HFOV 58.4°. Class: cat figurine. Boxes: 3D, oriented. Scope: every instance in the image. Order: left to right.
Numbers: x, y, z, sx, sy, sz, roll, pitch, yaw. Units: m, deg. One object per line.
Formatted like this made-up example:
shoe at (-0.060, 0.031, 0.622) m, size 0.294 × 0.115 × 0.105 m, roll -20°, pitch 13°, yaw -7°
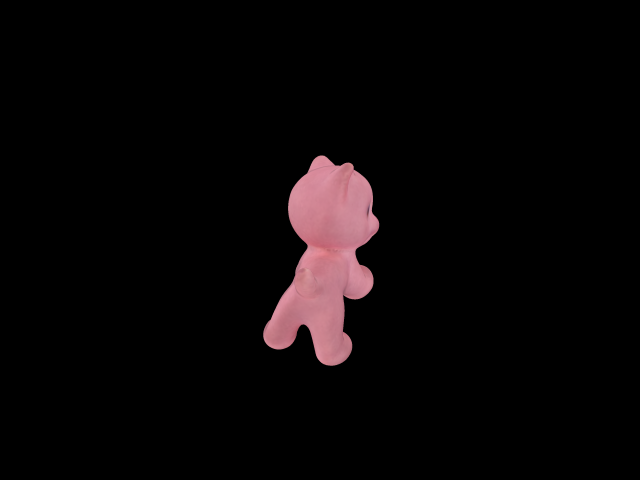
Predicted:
cat figurine at (0.004, 0.001, 0.400) m, size 0.067 × 0.118 × 0.128 m, roll 10°, pitch 43°, yaw 11°
